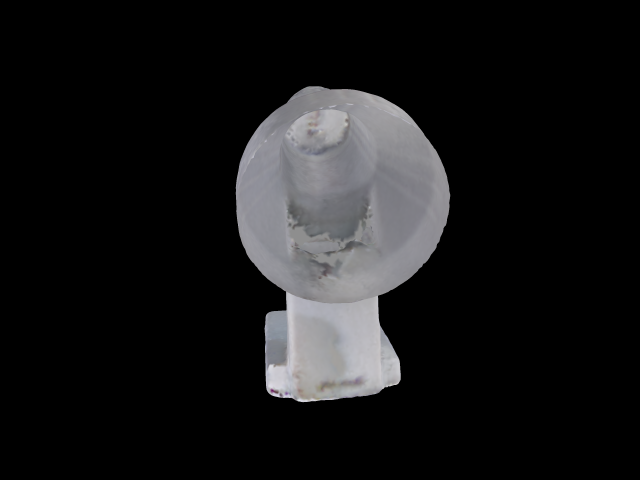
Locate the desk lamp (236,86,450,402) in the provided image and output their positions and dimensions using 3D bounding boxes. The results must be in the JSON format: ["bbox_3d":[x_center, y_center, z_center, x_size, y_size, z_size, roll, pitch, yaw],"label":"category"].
[{"bbox_3d":[0.004,0.001,0.400,0.118,0.213,0.203,-2,14,-7],"label":"desk lamp"}]
